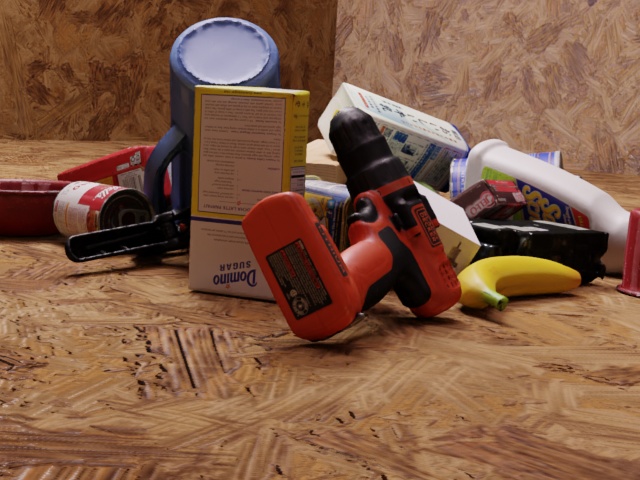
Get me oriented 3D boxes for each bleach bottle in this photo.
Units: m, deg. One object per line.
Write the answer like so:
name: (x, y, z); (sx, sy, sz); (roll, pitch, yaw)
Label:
bleach bottle: (0.276, -0.032, 1.191); (0.067, 0.102, 0.251); (-19, 31, -39)

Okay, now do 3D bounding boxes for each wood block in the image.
wood block: (0.005, -0.078, 1.464); (0.090, 0.091, 0.205); (5, 15, 15)

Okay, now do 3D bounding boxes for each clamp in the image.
clamp: (-0.156, -0.006, 1.042); (0.164, 0.036, 0.210); (-16, -4, -5)

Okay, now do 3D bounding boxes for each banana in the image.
banana: (0.169, 0.040, 0.952); (0.070, 0.037, 0.197); (28, 20, 27)

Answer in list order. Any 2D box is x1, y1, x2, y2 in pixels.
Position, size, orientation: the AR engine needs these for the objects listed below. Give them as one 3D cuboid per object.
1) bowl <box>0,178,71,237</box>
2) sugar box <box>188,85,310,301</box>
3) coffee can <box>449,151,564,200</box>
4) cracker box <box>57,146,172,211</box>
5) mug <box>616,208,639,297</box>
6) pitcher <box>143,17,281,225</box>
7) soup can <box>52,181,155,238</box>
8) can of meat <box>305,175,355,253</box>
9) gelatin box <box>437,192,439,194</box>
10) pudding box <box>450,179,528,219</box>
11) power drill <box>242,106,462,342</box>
bowl: (-0.339, -0.037, 1.214); (0.162, 0.055, 0.162); (3, 8, -1)
sugar box: (-0.061, -0.041, 0.907); (0.093, 0.176, 0.048); (7, 11, 22)
coffee can: (0.247, -0.060, 1.395); (0.140, 0.103, 0.102); (-3, 6, 16)
cracker box: (-0.195, -0.074, 1.349); (0.164, 0.072, 0.213); (-13, -2, 37)
mug: (0.351, 0.014, 1.037); (0.117, 0.081, 0.093); (9, 9, 33)
pitcher: (-0.107, -0.109, 1.129); (0.145, 0.149, 0.243); (7, -35, 2)
soup can: (-0.231, -0.025, 1.132); (0.068, 0.068, 0.102); (-3, 9, -42)
can of meat: (0.009, -0.001, 0.930); (0.057, 0.102, 0.084); (-3, 12, -43)
gelatin box: (0.155, -0.062, 1.557); (0.030, 0.073, 0.089); (4, 8, 12)
pudding box: (0.162, -0.024, 1.180); (0.114, 0.039, 0.089); (-33, -16, 28)
power drill: (0.024, -0.012, 0.807); (0.057, 0.184, 0.187); (-31, -6, 35)
